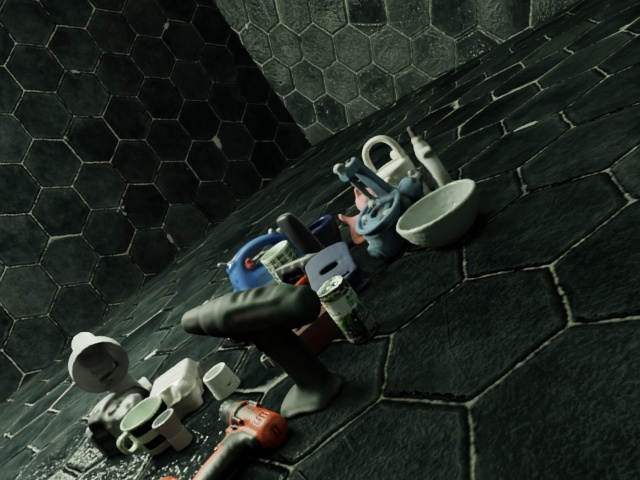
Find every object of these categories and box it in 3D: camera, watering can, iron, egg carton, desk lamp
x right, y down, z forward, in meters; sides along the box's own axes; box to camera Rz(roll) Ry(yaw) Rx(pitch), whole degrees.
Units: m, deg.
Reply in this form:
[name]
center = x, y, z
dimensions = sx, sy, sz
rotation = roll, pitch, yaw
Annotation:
[camera]
center = -0.400, 0.355, 1.189
dimensions = 0.143, 0.101, 0.137
rotation = -29, 15, 23
[watering can]
center = 0.173, -0.158, 1.344
dimensions = 0.101, 0.194, 0.173
rotation = -33, 14, 11
[iron]
center = -0.139, 0.049, 1.508
dimensions = 0.259, 0.141, 0.118
rotation = -41, 15, -22
[egg carton]
center = -0.284, 0.303, 1.151
dimensions = 0.107, 0.069, 0.150
rotation = -36, 14, -2
[desk lamp]
center = -0.487, 0.307, 1.320
dimensions = 0.118, 0.214, 0.202
rotation = -41, 15, -21

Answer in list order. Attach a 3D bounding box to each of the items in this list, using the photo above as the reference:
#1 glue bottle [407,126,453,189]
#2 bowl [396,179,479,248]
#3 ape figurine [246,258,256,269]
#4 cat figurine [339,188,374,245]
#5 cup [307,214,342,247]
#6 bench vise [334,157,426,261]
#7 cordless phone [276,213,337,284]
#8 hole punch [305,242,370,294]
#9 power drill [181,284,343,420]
[glue bottle]
center = 0.246, -0.185, 1.301
dimensions = 0.037, 0.173, 0.078
rotation = -35, 14, 1
[bowl]
center = 0.228, -0.037, 1.054
dimensions = 0.167, 0.075, 0.167
rotation = -33, 14, 10
[ape figurine]
center = -0.191, 0.090, 1.597
dimensions = 0.076, 0.092, 0.078
rotation = -30, 15, 20
[cat figurine]
center = 0.106, -0.072, 1.376
dimensions = 0.128, 0.118, 0.067
rotation = -34, 14, 4
[cup]
center = 0.013, 0.005, 1.389
dimensions = 0.091, 0.095, 0.118
rotation = -26, 17, 34
[bench vise]
center = 0.124, -0.093, 1.185
dimensions = 0.121, 0.220, 0.208
rotation = -23, 18, 41
[cordless phone]
center = -0.051, 0.026, 1.278
dimensions = 0.147, 0.185, 0.094
rotation = -25, 18, 38
[hole punch]
center = 0.032, 0.067, 1.141
dimensions = 0.108, 0.091, 0.101
rotation = -33, 14, 9
[power drill]
center = -0.073, 0.158, 0.837
dimensions = 0.229, 0.208, 0.076
rotation = -27, 16, 32
